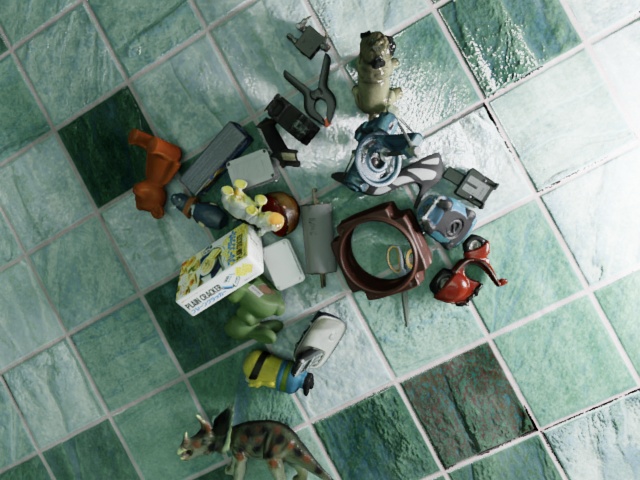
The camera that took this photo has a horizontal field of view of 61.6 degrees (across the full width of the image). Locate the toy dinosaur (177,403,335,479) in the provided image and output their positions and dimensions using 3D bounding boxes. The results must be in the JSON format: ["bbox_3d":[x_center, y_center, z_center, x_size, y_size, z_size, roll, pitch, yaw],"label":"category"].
[{"bbox_3d":[-0.139,0.517,1.348,0.405,0.131,0.192,1,94,4],"label":"toy dinosaur"}]

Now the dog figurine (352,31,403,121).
[{"bbox_3d":[0.120,-0.360,1.202,0.121,0.190,0.172,-7,94,11],"label":"dog figurine"}]

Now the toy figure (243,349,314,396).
[{"bbox_3d":[-0.104,0.330,1.343,0.180,0.082,0.089,9,84,14],"label":"toy figure"}]

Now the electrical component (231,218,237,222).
[{"bbox_3d":[-0.176,-0.051,1.359,0.094,0.021,0.063,-21,90,10],"label":"electrical component"}]

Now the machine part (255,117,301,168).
[{"bbox_3d":[-0.101,-0.234,1.313,0.039,0.084,0.139,-39,77,38],"label":"machine part"}]

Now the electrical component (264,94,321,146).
[{"bbox_3d":[-0.062,-0.280,1.267,0.115,0.134,0.058,42,99,2],"label":"electrical component"}]

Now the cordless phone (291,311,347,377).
[{"bbox_3d":[-0.015,0.246,1.269,0.089,0.184,0.146,34,99,11],"label":"cordless phone"}]

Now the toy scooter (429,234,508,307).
[{"bbox_3d":[0.353,0.089,1.250,0.135,0.075,0.184,40,95,4],"label":"toy scooter"}]

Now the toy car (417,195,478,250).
[{"bbox_3d":[0.275,-0.053,1.235,0.109,0.161,0.103,-57,39,13],"label":"toy car"}]

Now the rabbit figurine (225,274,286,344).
[{"bbox_3d":[-0.164,0.187,1.344,0.159,0.121,0.170,34,117,-1],"label":"rabbit figurine"}]

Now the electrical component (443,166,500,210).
[{"bbox_3d":[0.346,-0.131,1.250,0.119,0.048,0.075,37,98,4],"label":"electrical component"}]

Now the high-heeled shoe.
[{"bbox_3d":[0.161,-0.167,1.265,0.249,0.086,0.145,18,94,4],"label":"high-heeled shoe"}]

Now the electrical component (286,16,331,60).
[{"bbox_3d":[-0.024,-0.484,1.292,0.078,0.045,0.102,-43,86,8],"label":"electrical component"}]

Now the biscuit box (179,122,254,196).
[{"bbox_3d":[-0.258,-0.202,1.345,0.063,0.059,0.202,45,100,5],"label":"biscuit box"}]

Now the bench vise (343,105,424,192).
[{"bbox_3d":[0.150,-0.203,1.169,0.128,0.241,0.223,45,74,-22],"label":"bench vise"}]

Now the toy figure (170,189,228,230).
[{"bbox_3d":[-0.311,-0.074,1.364,0.155,0.064,0.057,24,135,12],"label":"toy figure"}]

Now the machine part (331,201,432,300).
[{"bbox_3d":[0.141,0.027,1.245,0.202,0.087,0.200,-20,99,27],"label":"machine part"}]

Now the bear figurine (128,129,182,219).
[{"bbox_3d":[-0.429,-0.161,1.348,0.120,0.132,0.195,28,94,33],"label":"bear figurine"}]

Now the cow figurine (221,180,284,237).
[{"bbox_3d":[-0.162,-0.061,1.278,0.167,0.098,0.068,39,54,14],"label":"cow figurine"}]

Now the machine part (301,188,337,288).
[{"bbox_3d":[-0.003,-0.004,1.303,0.079,0.079,0.243,-4,94,10],"label":"machine part"}]
